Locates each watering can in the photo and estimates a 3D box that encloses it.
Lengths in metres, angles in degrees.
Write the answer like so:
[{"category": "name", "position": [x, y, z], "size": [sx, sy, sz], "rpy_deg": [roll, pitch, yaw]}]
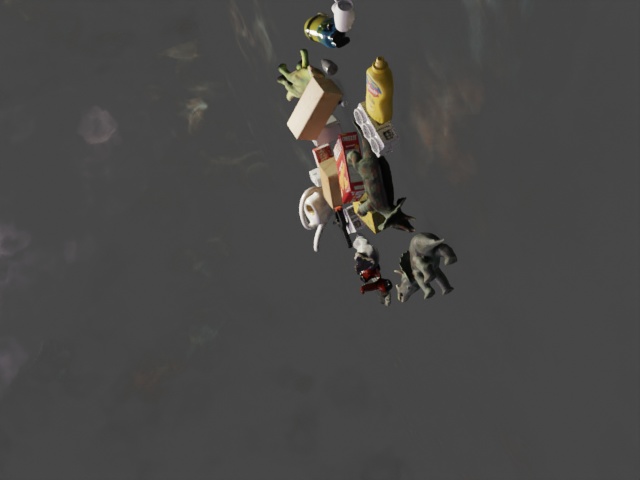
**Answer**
[{"category": "watering can", "position": [0.007, -0.120, 2.376], "size": [0.105, 0.227, 0.339], "rpy_deg": [30, 149, 39]}]

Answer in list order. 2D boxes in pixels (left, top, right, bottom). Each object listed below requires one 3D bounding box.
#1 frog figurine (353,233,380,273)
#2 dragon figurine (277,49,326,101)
[{"category": "frog figurine", "position": [0.200, 0.045, 2.206], "size": [0.163, 0.122, 0.134], "rpy_deg": [-75, -34, -45]}, {"category": "dragon figurine", "position": [-0.046, -0.559, 1.952], "size": [0.244, 0.123, 0.405], "rpy_deg": [55, 169, 9]}]
